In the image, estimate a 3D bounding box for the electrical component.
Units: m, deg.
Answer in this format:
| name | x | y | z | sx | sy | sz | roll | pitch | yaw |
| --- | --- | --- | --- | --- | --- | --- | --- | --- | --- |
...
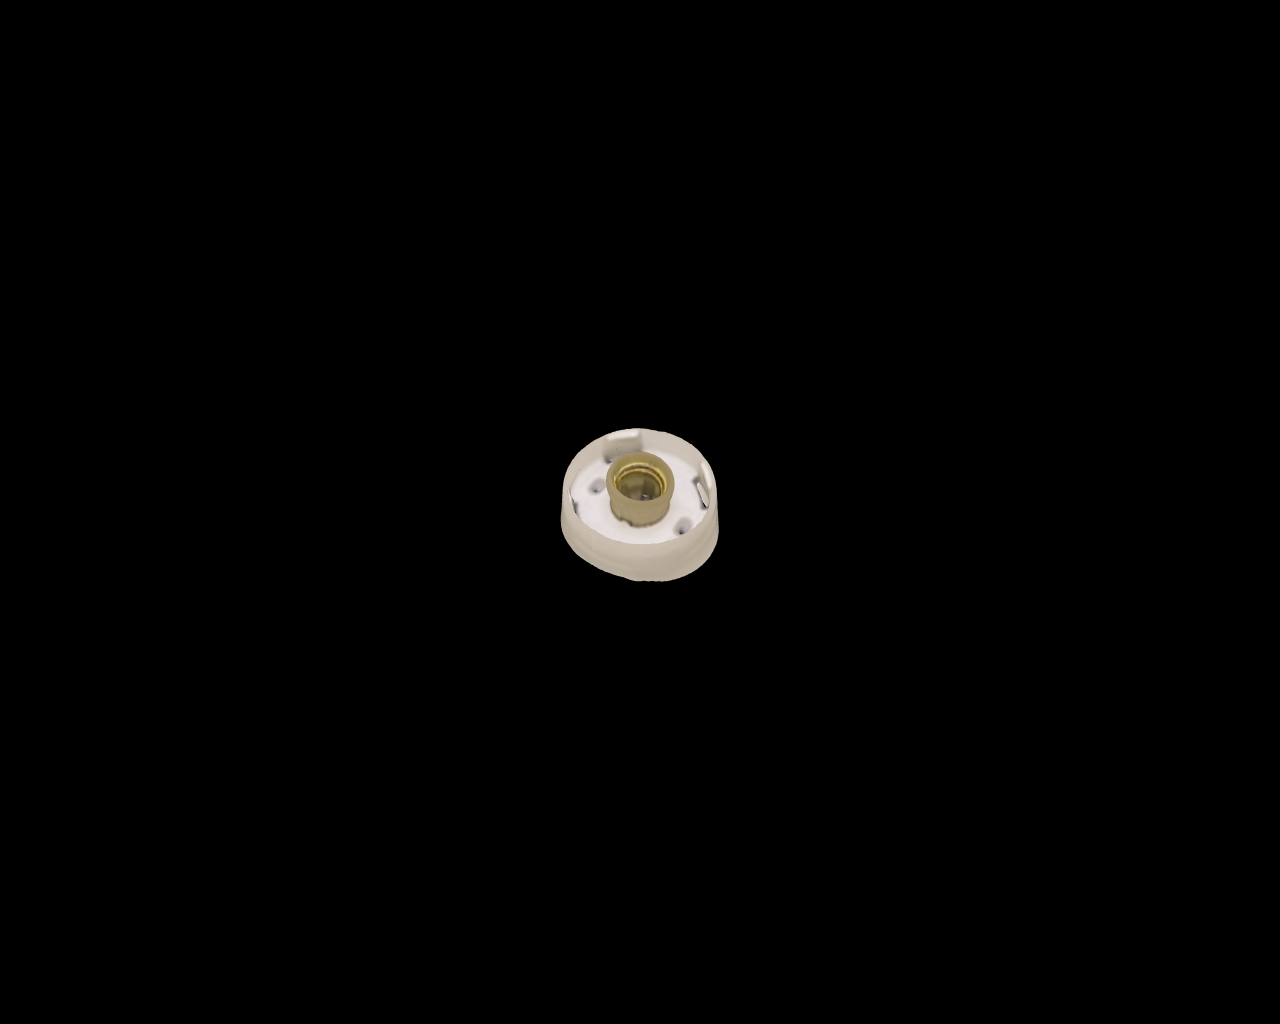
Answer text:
| name | x | y | z | sx | sy | sz | roll | pitch | yaw |
| --- | --- | --- | --- | --- | --- | --- | --- | --- | --- |
| electrical component | 0.001 | -0.003 | 0.650 | 0.099 | 0.099 | 0.064 | 0 | -37 | 0 |
